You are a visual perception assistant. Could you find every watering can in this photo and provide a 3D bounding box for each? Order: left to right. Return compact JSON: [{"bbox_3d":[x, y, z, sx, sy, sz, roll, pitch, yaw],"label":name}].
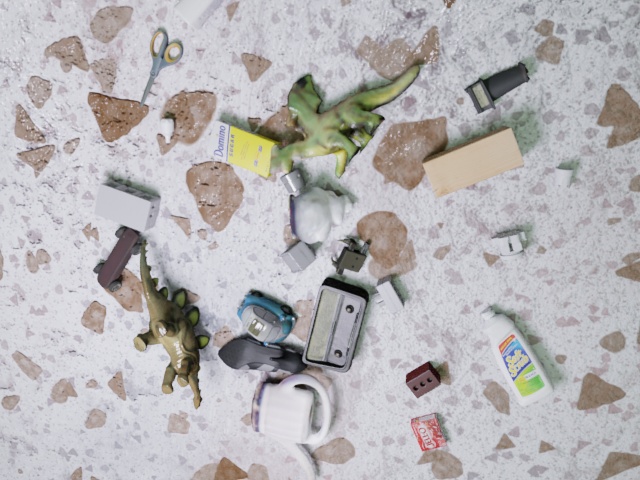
[{"bbox_3d":[-0.086,0.517,1.426,0.224,0.343,0.105,10,17,9],"label":"watering can"}]

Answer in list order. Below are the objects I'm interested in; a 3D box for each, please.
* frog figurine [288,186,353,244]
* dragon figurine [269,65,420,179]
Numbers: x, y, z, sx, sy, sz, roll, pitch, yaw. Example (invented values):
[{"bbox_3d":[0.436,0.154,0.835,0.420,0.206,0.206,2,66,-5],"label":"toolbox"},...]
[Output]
[{"bbox_3d":[0.004,-0.064,1.265,0.159,0.139,0.121,-6,-12,1],"label":"frog figurine"},{"bbox_3d":[0.027,-0.306,1.233,0.244,0.410,0.122,38,2,7],"label":"dragon figurine"}]
